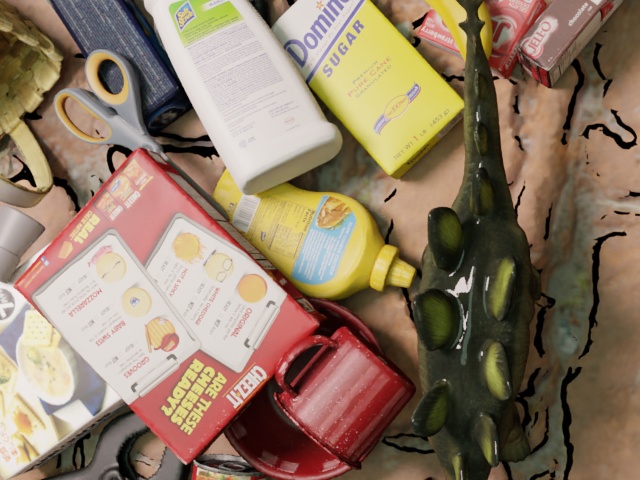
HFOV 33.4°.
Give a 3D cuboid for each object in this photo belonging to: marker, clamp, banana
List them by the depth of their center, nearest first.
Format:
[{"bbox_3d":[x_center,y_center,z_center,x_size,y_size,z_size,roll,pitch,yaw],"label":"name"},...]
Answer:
[{"bbox_3d":[0.090,-0.210,0.916,0.070,0.037,0.198,-46,60,15],"label":"banana"},{"bbox_3d":[-0.059,-0.253,0.991,0.020,0.020,0.121,-4,87,13],"label":"marker"},{"bbox_3d":[-0.195,0.225,0.997,0.165,0.036,0.210,34,94,14],"label":"clamp"}]

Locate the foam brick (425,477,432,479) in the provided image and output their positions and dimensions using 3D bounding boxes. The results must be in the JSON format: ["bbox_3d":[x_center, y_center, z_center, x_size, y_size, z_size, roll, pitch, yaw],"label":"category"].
[{"bbox_3d":[0.076,0.250,0.922,0.078,0.053,0.051,-37,80,11],"label":"foam brick"}]

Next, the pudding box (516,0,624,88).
[{"bbox_3d":[0.212,-0.185,0.886,0.039,0.090,0.113,42,97,10],"label":"pudding box"}]

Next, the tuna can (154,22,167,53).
[{"bbox_3d":[-0.109,-0.202,0.993,0.086,0.033,0.086,0,88,14],"label":"tuna can"}]

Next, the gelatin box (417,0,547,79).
[{"bbox_3d":[0.140,-0.191,0.925,0.089,0.030,0.073,31,96,27],"label":"gelatin box"}]

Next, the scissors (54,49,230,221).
[{"bbox_3d":[-0.149,-0.099,0.946,0.202,0.016,0.096,26,108,17],"label":"scissors"}]

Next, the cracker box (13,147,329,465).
[{"bbox_3d":[-0.125,0.053,0.904,0.214,0.072,0.164,44,97,7],"label":"cracker box"}]

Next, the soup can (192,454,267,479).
[{"bbox_3d":[-0.085,0.249,0.954,0.068,0.068,0.102,7,90,14],"label":"soup can"}]

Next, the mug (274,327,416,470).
[{"bbox_3d":[0.015,0.118,0.858,0.117,0.093,0.081,39,92,-28],"label":"mug"}]

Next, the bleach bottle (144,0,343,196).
[{"bbox_3d":[-0.080,-0.169,0.934,0.102,0.068,0.251,-25,78,-7],"label":"bleach bottle"}]

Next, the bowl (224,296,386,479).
[{"bbox_3d":[-0.011,0.130,0.946,0.162,0.055,0.162,-1,88,13],"label":"bowl"}]

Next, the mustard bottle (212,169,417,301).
[{"bbox_3d":[-0.006,0.001,0.948,0.192,0.058,0.096,20,82,14],"label":"mustard bottle"}]

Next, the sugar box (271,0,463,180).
[{"bbox_3d":[0.041,-0.149,0.949,0.093,0.048,0.176,-43,80,9],"label":"sugar box"}]
